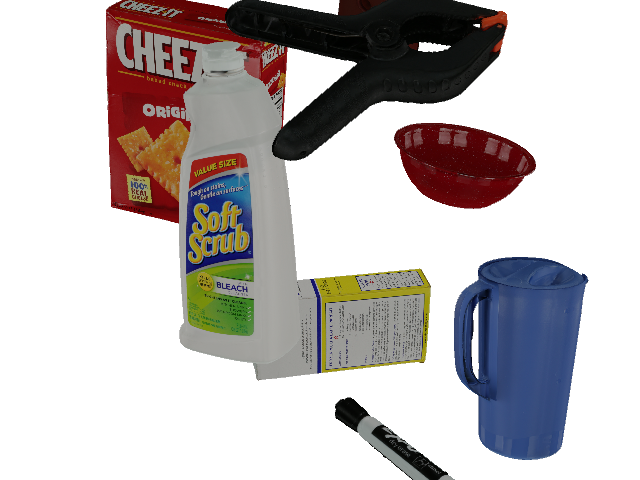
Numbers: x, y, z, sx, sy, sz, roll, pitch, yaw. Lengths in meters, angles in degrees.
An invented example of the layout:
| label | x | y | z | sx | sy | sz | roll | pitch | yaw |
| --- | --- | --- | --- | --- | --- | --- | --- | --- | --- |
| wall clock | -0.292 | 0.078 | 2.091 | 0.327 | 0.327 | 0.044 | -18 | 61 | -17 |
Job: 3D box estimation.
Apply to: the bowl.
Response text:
| label | x | y | z | sx | sy | sz | roll | pitch | yaw |
| --- | --- | --- | --- | --- | --- | --- | --- | --- | --- |
| bowl | 0.158 | -0.080 | 1.207 | 0.162 | 0.055 | 0.162 | 8 | 26 | -4 |

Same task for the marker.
| label | x | y | z | sx | sy | sz | roll | pitch | yaw |
| --- | --- | --- | --- | --- | --- | --- | --- | --- | --- |
| marker | 0.053 | 0.147 | 0.750 | 0.020 | 0.020 | 0.121 | 0 | 25 | -45 |

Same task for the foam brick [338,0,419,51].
| label | x | y | z | sx | sy | sz | roll | pitch | yaw |
| --- | --- | --- | --- | --- | --- | --- | --- | --- | --- |
| foam brick | 0.049 | -0.182 | 0.857 | 0.053 | 0.078 | 0.051 | 36 | 56 | 23 |

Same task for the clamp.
| label | x | y | z | sx | sy | sz | roll | pitch | yaw |
| --- | --- | --- | --- | --- | --- | --- | --- | --- | --- |
| clamp | 0.033 | -0.103 | 0.639 | 0.171 | 0.120 | 0.039 | -7 | -27 | -5 |

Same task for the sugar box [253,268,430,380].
| label | x | y | z | sx | sy | sz | roll | pitch | yaw |
| --- | --- | --- | --- | --- | --- | --- | --- | --- | --- |
| sugar box | 0.019 | 0.083 | 1.069 | 0.176 | 0.093 | 0.048 | -3 | 27 | -7 |

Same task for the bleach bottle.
| label | x | y | z | sx | sy | sz | roll | pitch | yaw |
| --- | --- | --- | --- | --- | --- | --- | --- | --- | --- |
| bleach bottle | -0.073 | -0.030 | 0.839 | 0.103 | 0.251 | 0.068 | 9 | 27 | 28 |

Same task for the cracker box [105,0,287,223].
| label | x | y | z | sx | sy | sz | roll | pitch | yaw |
| --- | --- | --- | --- | --- | --- | --- | --- | --- | --- |
| cracker box | -0.123 | -0.118 | 1.042 | 0.164 | 0.214 | 0.072 | 14 | 32 | 15 |

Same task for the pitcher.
| label | x | y | z | sx | sy | sz | roll | pitch | yaw |
| --- | --- | --- | --- | --- | --- | --- | --- | --- | --- |
| pitcher | 0.251 | 0.150 | 1.352 | 0.149 | 0.243 | 0.144 | 6 | 16 | 18 |
